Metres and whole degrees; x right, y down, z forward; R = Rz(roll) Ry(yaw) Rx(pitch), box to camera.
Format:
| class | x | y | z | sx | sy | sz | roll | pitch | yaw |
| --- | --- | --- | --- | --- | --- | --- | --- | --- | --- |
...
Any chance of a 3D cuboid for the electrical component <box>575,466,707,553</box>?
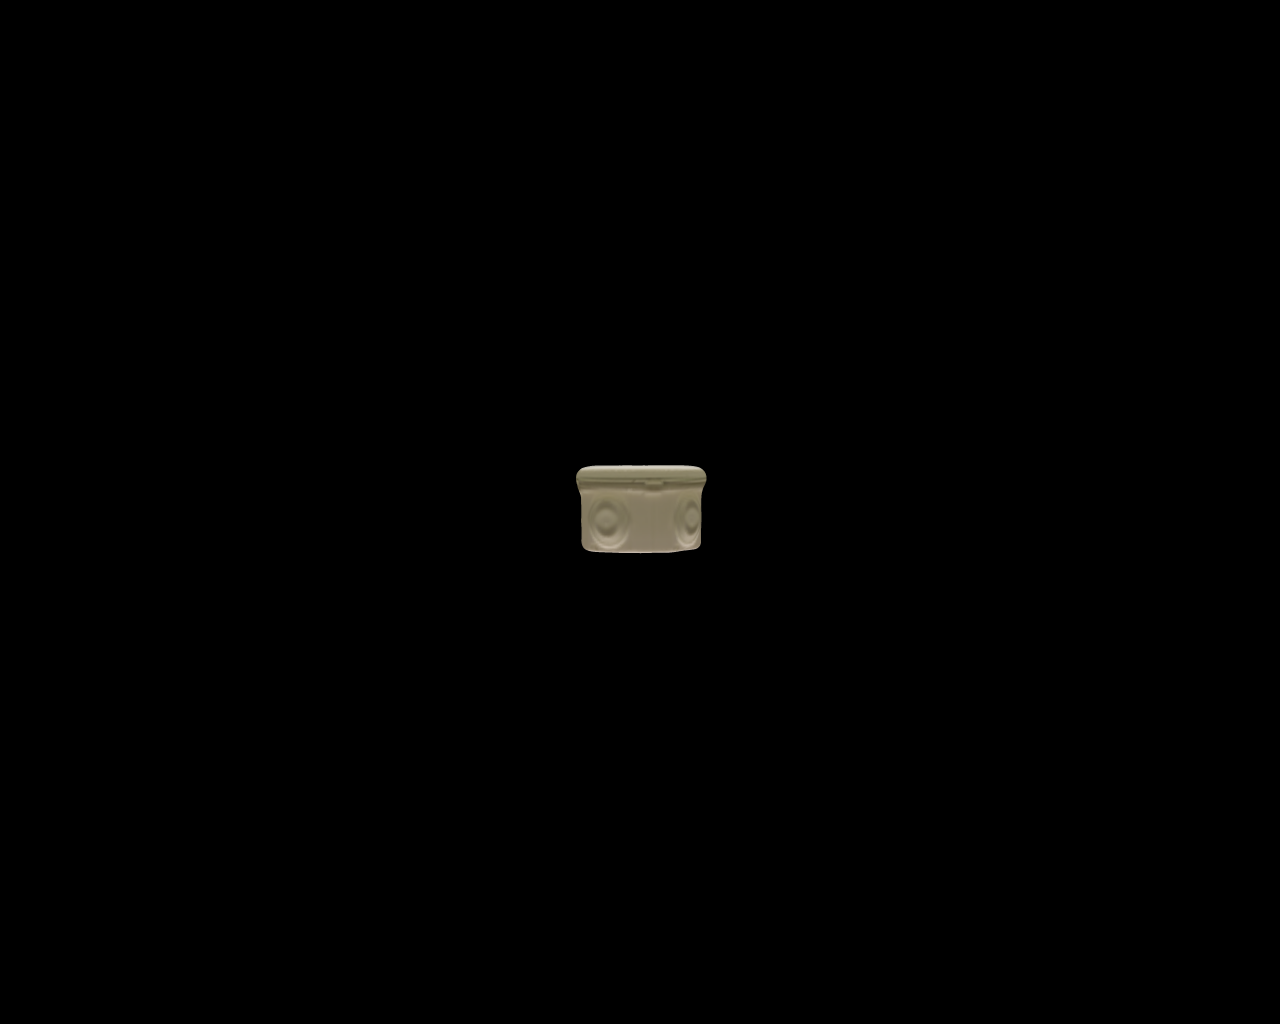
| class | x | y | z | sx | sy | sz | roll | pitch | yaw |
| --- | --- | --- | --- | --- | --- | --- | --- | --- | --- |
| electrical component | 0.001 | -0.003 | 0.650 | 0.080 | 0.051 | 0.080 | 0 | 2 | 0 |
